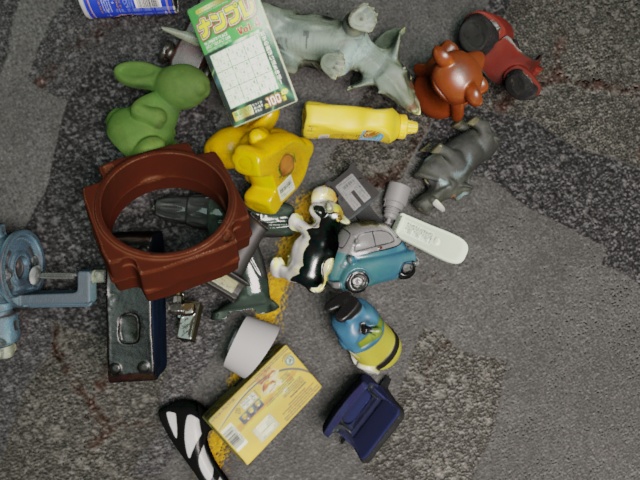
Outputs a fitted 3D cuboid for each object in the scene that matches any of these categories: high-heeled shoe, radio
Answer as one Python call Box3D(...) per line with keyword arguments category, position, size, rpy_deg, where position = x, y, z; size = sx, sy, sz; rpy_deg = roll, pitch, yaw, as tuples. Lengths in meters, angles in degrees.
Box3D(category="high-heeled shoe", position=(-0.211, 0.390, 0.874), size=(0.145, 0.086, 0.248), rpy_deg=(11, 82, -7))
Box3D(category="radio", position=(-0.284, 0.100, 0.836), size=(0.073, 0.131, 0.229), rpy_deg=(-3, 91, -8))

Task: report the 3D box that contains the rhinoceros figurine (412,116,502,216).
Box3D(category="rhinoceros figurine", position=(0.227, -0.126, 0.923), size=(0.190, 0.073, 0.112), rpy_deg=(-45, 106, -6))

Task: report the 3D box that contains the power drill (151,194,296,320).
Box3D(category="power drill", position=(-0.151, 0.024, 0.883), size=(0.232, 0.086, 0.207), rpy_deg=(-5, 84, -9))

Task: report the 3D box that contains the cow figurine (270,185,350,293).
Box3D(category="cow figurine", position=(-0.003, -0.004, 0.839), size=(0.068, 0.098, 0.167), rpy_deg=(28, 83, -44))

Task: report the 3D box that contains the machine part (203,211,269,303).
Box3D(category="machine part", position=(-0.128, 0.022, 0.829), size=(0.084, 0.039, 0.139), rpy_deg=(28, 86, 2))

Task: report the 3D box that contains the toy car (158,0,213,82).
Box3D(category="toy car", position=(-0.186, -0.350, 0.880), size=(0.089, 0.053, 0.202), rpy_deg=(26, 92, -7))

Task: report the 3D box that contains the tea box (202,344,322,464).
Box3D(category="tea box", position=(-0.093, 0.260, 0.868), size=(0.169, 0.068, 0.098), rpy_deg=(-40, 95, -24))

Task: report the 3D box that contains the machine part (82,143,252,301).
Box3D(category="machine part", position=(-0.213, -0.032, 0.755), size=(0.201, 0.087, 0.201), rpy_deg=(-19, 61, -21))

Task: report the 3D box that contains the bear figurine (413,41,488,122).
Box3D(category="bear figurine", position=(0.218, -0.263, 0.854), size=(0.132, 0.196, 0.120), rpy_deg=(-44, 92, -5))

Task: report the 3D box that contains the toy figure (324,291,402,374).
Box3D(category="toy figure", position=(0.075, 0.151, 0.867), size=(0.089, 0.082, 0.180), rpy_deg=(-21, 131, 8))

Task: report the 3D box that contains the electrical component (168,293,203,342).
Box3D(category="electrical component", position=(-0.216, 0.123, 0.864), size=(0.045, 0.102, 0.078), rpy_deg=(12, 80, -3))

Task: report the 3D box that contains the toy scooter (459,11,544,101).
Box3D(category="toy scooter", position=(0.323, -0.315, 0.917), size=(0.135, 0.075, 0.184), rpy_deg=(-23, 73, -42))

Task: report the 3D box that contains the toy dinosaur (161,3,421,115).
Box3D(category="toy dinosaur", position=(-0.023, -0.308, 0.854), size=(0.405, 0.192, 0.131), rpy_deg=(15, 101, 7))

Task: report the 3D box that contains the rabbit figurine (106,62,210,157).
Box3D(category="rabbit figurine", position=(-0.246, -0.209, 0.847), size=(0.170, 0.121, 0.159), rpy_deg=(-45, 73, 11))

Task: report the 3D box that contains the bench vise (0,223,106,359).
Box3D(category="bench vise", position=(-0.447, 0.080, 0.825), size=(0.241, 0.129, 0.223), rpy_deg=(-1, 90, 1))

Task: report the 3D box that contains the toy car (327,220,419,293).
Box3D(category="toy car", position=(0.077, 0.019, 0.880), size=(0.162, 0.109, 0.102), rpy_deg=(-13, 106, -10))

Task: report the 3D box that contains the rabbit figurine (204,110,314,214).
Box3D(category="rabbit figurine", position=(-0.108, -0.145, 0.853), size=(0.173, 0.121, 0.162), rpy_deg=(17, 62, 33))

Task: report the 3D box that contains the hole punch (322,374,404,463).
Box3D(category="hole punch", position=(0.060, 0.279, 0.883), size=(0.092, 0.116, 0.142), rpy_deg=(35, 89, -13))

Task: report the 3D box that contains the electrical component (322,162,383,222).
Box3D(category="electrical component", position=(0.062, -0.065, 0.914), size=(0.075, 0.048, 0.119), rpy_deg=(-35, 93, -4))
